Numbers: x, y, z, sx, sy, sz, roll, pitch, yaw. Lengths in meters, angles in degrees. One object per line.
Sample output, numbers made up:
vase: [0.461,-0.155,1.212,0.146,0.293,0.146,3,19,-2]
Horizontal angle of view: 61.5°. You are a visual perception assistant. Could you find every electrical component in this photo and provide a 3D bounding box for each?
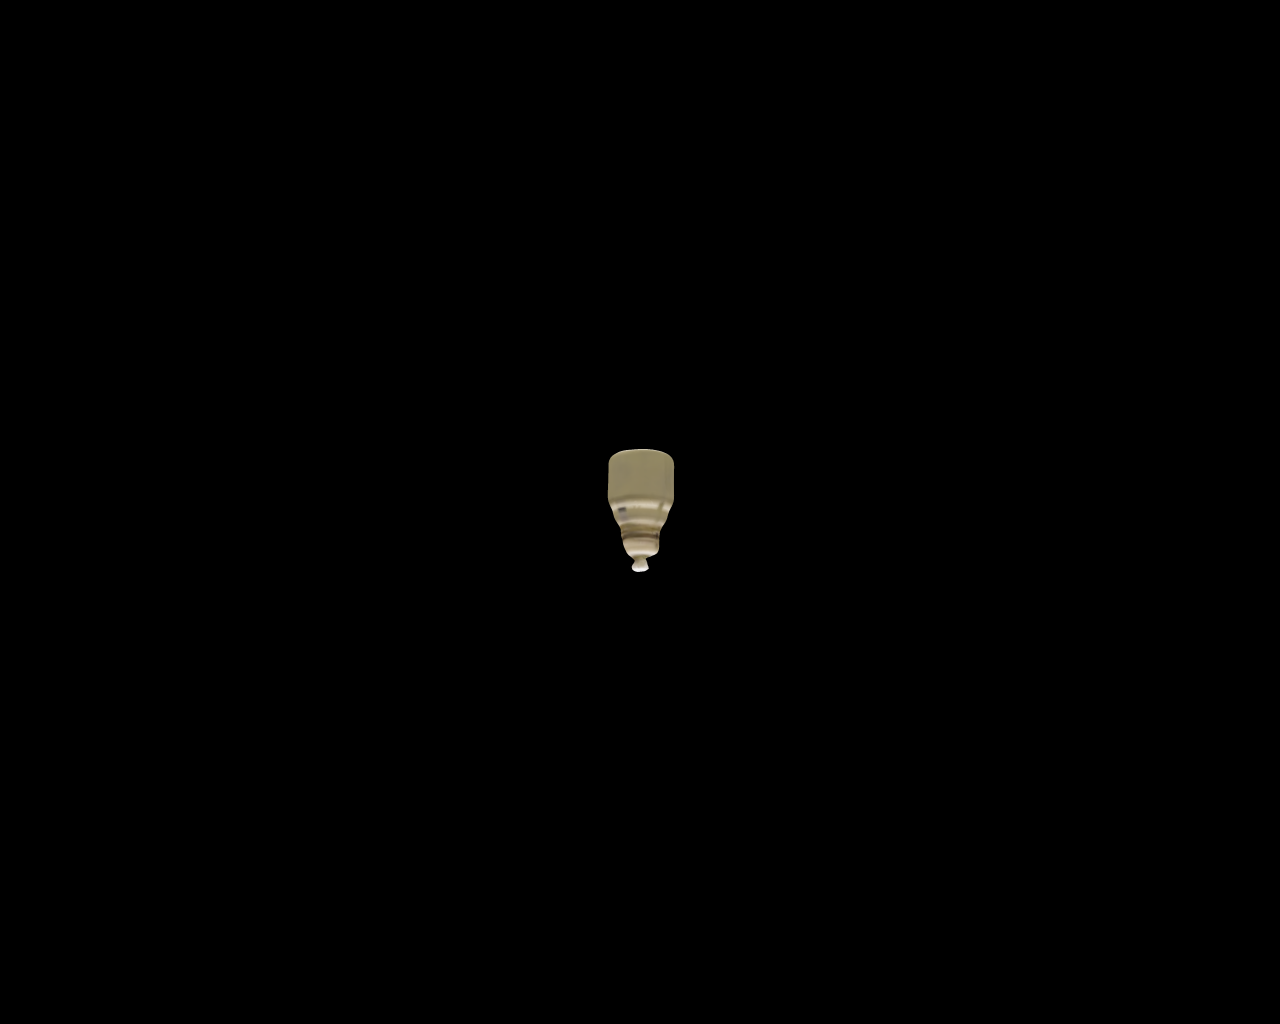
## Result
electrical component: [0.001,-0.003,0.650,0.040,0.078,0.040,0,-11,0]
